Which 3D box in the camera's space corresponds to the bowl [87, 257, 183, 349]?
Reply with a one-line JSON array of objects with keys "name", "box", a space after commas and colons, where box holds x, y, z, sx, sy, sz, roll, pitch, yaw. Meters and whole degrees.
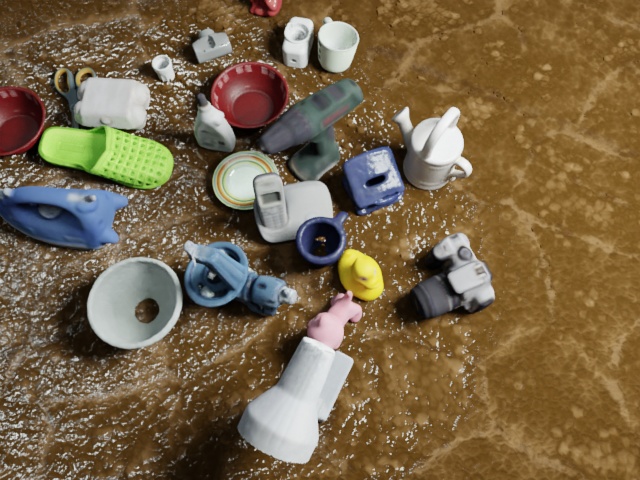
[{"name": "bowl", "box": [-0.324, 0.120, 1.032, 0.167, 0.075, 0.167, 0, 70, 0]}]

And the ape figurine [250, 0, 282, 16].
[{"name": "ape figurine", "box": [-0.120, -0.543, 1.267, 0.076, 0.092, 0.077, -30, 72, -10]}]

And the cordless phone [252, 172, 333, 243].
[{"name": "cordless phone", "box": [-0.052, -0.073, 1.044, 0.147, 0.185, 0.094, -16, 70, -5]}]

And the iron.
[{"name": "iron", "box": [-0.504, -0.063, 1.064, 0.258, 0.141, 0.118, 5, 70, 2]}]

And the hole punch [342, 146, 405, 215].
[{"name": "hole punch", "box": [0.105, -0.115, 1.110, 0.109, 0.091, 0.101, -22, 71, -8]}]

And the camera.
[{"name": "camera", "box": [0.229, 0.073, 1.035, 0.137, 0.101, 0.143, -23, 71, -8]}]

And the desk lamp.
[{"name": "desk lamp", "box": [-0.032, 0.244, 0.913, 0.117, 0.213, 0.203, 25, 72, 9]}]

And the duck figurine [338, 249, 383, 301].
[{"name": "duck figurine", "box": [0.076, 0.056, 1.050, 0.077, 0.086, 0.104, -33, 73, -11]}]

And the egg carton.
[{"name": "egg carton", "box": [-0.428, -0.278, 1.181, 0.150, 0.069, 0.107, 2, 70, 1]}]

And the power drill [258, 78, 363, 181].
[{"name": "power drill", "box": [-0.016, -0.195, 1.077, 0.230, 0.208, 0.075, -43, 75, -14]}]

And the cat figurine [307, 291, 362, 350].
[{"name": "cat figurine", "box": [0.021, 0.144, 1.001, 0.067, 0.118, 0.128, 32, 73, 12]}]

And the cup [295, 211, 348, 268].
[{"name": "cup", "box": [0.010, 0.004, 1.064, 0.091, 0.095, 0.118, 37, 74, 13]}]

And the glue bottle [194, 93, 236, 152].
[{"name": "glue bottle", "box": [-0.212, -0.230, 1.108, 0.078, 0.173, 0.037, 12, 70, 5]}]

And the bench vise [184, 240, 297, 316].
[{"name": "bench vise", "box": [-0.144, 0.052, 0.980, 0.207, 0.220, 0.121, -1, 70, 0]}]

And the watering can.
[{"name": "watering can", "box": [0.211, -0.182, 1.080, 0.172, 0.194, 0.101, 18, 71, 7]}]
